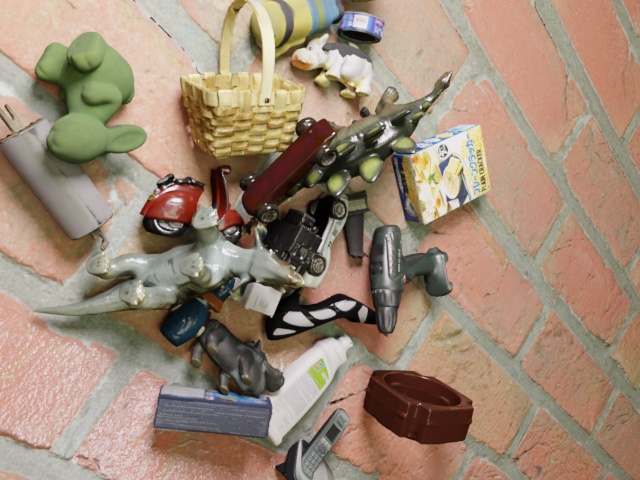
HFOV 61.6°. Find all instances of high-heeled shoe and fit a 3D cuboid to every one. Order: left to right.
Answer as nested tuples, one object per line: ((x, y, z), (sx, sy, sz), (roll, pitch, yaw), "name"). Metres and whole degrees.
((0.011, 0.170, 1.085), (0.248, 0.086, 0.145), (29, 85, -27), "high-heeled shoe")

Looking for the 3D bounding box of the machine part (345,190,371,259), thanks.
((0.073, -0.029, 1.110), (0.084, 0.039, 0.138), (-18, 107, -37), "machine part")

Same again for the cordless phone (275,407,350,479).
((0.012, 0.457, 1.140), (0.184, 0.089, 0.146), (-47, 119, -21), "cordless phone")

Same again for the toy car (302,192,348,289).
((-0.002, -0.003, 1.029), (0.056, 0.074, 0.201), (35, 70, -40), "toy car")

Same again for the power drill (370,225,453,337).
((0.189, 0.087, 1.154), (0.207, 0.086, 0.232), (2, 76, -33), "power drill")

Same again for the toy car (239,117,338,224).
((-0.050, -0.113, 0.882), (0.202, 0.089, 0.053), (-43, 145, 15), "toy car")

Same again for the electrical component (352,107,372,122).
((0.105, -0.222, 1.099), (0.094, 0.021, 0.063), (44, 75, -30), "electrical component")

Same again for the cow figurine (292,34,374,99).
((0.028, -0.335, 1.002), (0.167, 0.068, 0.098), (17, 85, -37), "cow figurine")

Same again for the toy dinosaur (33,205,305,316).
((-0.227, 0.060, 0.870), (0.192, 0.405, 0.131), (55, 22, -63), "toy dinosaur")

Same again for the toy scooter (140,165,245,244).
((-0.206, -0.067, 0.905), (0.184, 0.075, 0.135), (7, 96, -36), "toy scooter")

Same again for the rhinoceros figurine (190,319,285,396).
((-0.148, 0.223, 0.986), (0.190, 0.112, 0.073), (41, 118, -17), "rhinoceros figurine")

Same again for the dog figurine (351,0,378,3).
((0.019, -0.512, 0.904), (0.219, 0.192, 0.108), (29, 90, -48), "dog figurine")

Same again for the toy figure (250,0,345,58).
((-0.040, -0.390, 0.934), (0.180, 0.089, 0.082), (-26, 78, -21), "toy figure")

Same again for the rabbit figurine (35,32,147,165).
((-0.336, -0.179, 0.771), (0.159, 0.121, 0.170), (49, 45, -61), "rabbit figurine")

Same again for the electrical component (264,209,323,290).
((-0.061, 0.010, 0.986), (0.058, 0.115, 0.134), (32, 82, -37), "electrical component")

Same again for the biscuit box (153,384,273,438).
((-0.188, 0.306, 0.960), (0.203, 0.059, 0.062), (11, 93, -12), "biscuit box")

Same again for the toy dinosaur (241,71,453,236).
((0.051, -0.159, 0.972), (0.471, 0.199, 0.105), (-36, 110, 5), "toy dinosaur")

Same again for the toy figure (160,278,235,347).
((-0.212, 0.117, 0.948), (0.154, 0.058, 0.064), (-45, 125, -22), "toy figure")

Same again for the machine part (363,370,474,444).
((0.212, 0.361, 1.173), (0.201, 0.201, 0.087), (11, 96, -33), "machine part")

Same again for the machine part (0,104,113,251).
((-0.384, -0.087, 0.788), (0.079, 0.079, 0.243), (-39, 117, -20), "machine part")
